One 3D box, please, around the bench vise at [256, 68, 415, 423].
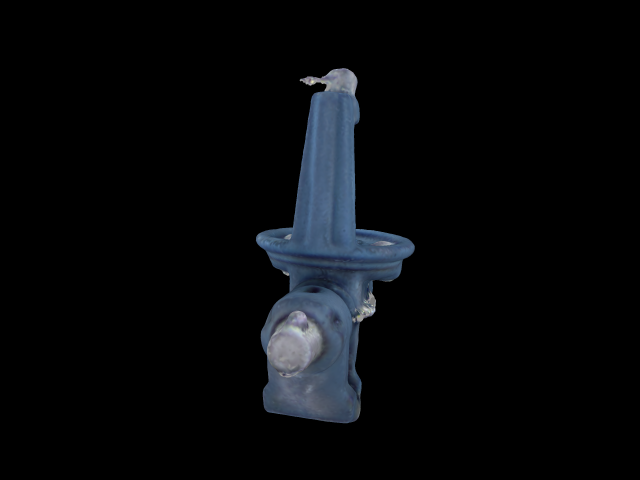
[{"bbox_3d":[0.016,0.001,0.401,0.121,0.220,0.207,-3,24,-6],"label":"bench vise"}]
